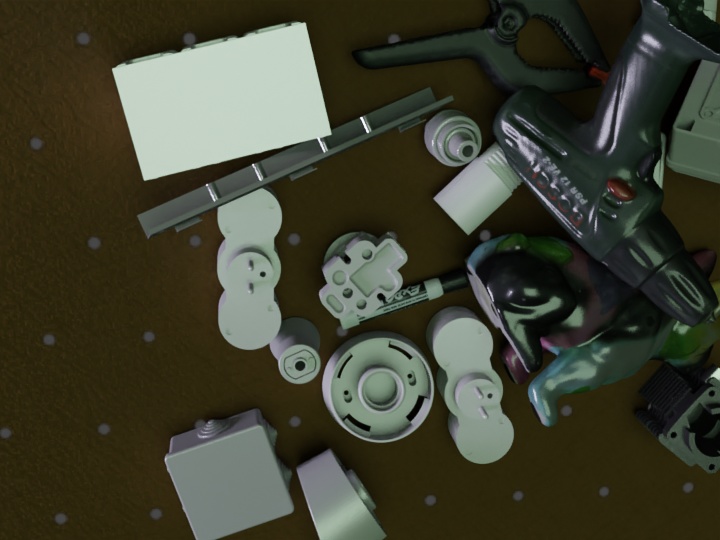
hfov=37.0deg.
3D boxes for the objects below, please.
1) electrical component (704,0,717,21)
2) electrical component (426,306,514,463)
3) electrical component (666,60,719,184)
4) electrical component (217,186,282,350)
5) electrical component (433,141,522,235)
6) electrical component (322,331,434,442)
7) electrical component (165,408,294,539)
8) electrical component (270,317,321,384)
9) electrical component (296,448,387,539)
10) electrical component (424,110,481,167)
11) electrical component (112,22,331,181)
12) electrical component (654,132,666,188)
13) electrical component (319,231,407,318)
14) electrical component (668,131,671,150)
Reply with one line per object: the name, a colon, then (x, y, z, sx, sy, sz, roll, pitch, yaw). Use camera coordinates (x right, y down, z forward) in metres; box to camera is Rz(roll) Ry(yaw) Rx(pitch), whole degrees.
electrical component: (0.265, -0.217, 0.882, 0.055, 0.055, 0.047, 4, 100, -9)
electrical component: (0.099, 0.106, 0.933, 0.052, 0.073, 0.138, -16, 106, -3)
electrical component: (0.318, -0.122, 0.867, 0.109, 0.056, 0.108, 19, 62, 22)
electrical component: (-0.090, -0.001, 0.880, 0.052, 0.073, 0.138, 0, 104, -7)
electrical component: (0.106, -0.072, 0.903, 0.081, 0.043, 0.043, -43, 106, 5)
electrical component: (0.017, 0.103, 0.939, 0.099, 0.064, 0.099, 0, 91, -4)
electrical component: (-0.113, 0.177, 0.936, 0.100, 0.048, 0.099, -19, 106, -2)
electrical component: (-0.053, 0.070, 0.908, 0.044, 0.065, 0.044, -2, 105, -7)
electrical component: (-0.022, 0.208, 0.932, 0.064, 0.099, 0.099, -34, 106, -4)
electrical component: (0.079, -0.105, 0.880, 0.043, 0.062, 0.043, -5, 112, -12)
electrical component: (-0.108, -0.135, 0.849, 0.150, 0.061, 0.089, -14, 106, -4)
electrical component: (0.219, -0.085, 0.906, 0.062, 0.061, 0.096, -1, 105, -7)
electrical component: (0.000, 0.000, 0.901, 0.078, 0.057, 0.058, -41, 106, 4)
electrical component: (0.299, -0.108, 0.922, 0.065, 0.044, 0.044, -8, 105, 0)
